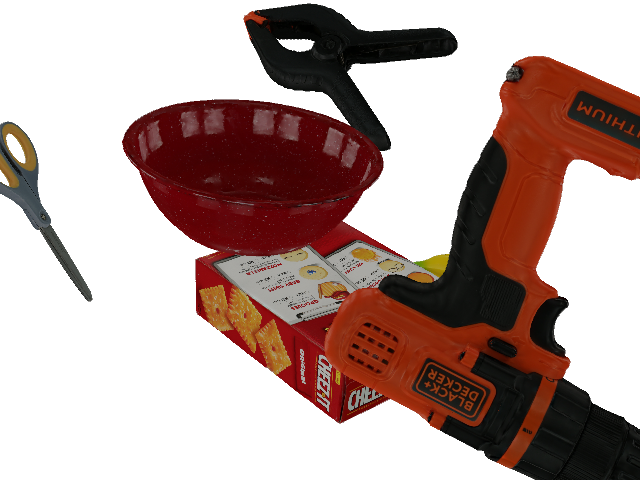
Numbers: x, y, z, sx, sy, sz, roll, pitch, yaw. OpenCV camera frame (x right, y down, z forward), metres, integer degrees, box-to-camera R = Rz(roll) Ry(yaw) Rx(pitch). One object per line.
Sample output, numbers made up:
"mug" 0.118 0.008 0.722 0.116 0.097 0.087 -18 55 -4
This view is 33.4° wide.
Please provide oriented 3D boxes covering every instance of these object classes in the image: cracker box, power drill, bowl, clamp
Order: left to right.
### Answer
"bowl" -0.043 -0.035 0.671 0.162 0.055 0.162 5 27 -3
"cracker box" 0.011 0.063 0.975 0.163 0.072 0.214 -20 36 -35
"clamp" 0.020 -0.151 0.852 0.172 0.120 0.039 35 -25 22
"power drill" 0.117 0.021 0.513 0.184 0.188 0.057 26 7 5

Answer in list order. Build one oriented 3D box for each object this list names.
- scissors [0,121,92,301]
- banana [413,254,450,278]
"scissors" -0.280 -0.038 1.073 0.016 0.201 0.096 -24 28 25
"banana" 0.171 0.061 1.115 0.069 0.037 0.198 -37 40 -12
